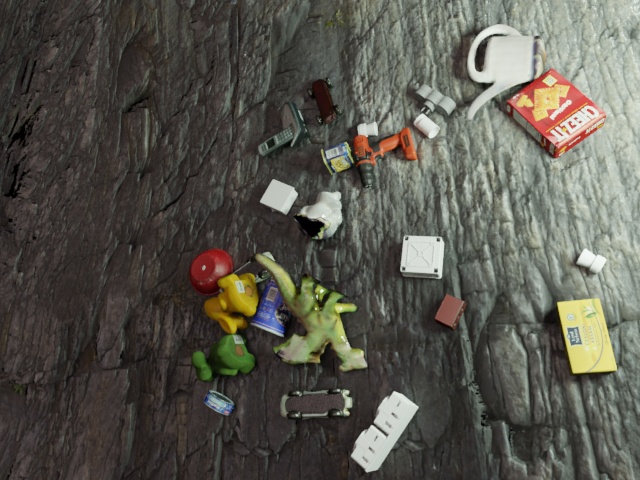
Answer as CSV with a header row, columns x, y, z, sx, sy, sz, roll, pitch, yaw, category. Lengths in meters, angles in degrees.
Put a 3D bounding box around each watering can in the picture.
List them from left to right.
x,y,z,sx,sy,sz,roll,pitch,yaw,category
0.554,-0.507,1.547,0.224,0.102,0.353,5,69,21,watering can

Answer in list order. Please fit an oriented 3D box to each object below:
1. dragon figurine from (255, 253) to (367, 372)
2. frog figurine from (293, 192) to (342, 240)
x,y,z,sx,sy,sz,roll,pitch,yaw,category
-0.045,0.227,1.418,0.411,0.121,0.244,26,81,7,dragon figurine
0.005,-0.080,1.588,0.137,0.120,0.163,-2,33,28,frog figurine
